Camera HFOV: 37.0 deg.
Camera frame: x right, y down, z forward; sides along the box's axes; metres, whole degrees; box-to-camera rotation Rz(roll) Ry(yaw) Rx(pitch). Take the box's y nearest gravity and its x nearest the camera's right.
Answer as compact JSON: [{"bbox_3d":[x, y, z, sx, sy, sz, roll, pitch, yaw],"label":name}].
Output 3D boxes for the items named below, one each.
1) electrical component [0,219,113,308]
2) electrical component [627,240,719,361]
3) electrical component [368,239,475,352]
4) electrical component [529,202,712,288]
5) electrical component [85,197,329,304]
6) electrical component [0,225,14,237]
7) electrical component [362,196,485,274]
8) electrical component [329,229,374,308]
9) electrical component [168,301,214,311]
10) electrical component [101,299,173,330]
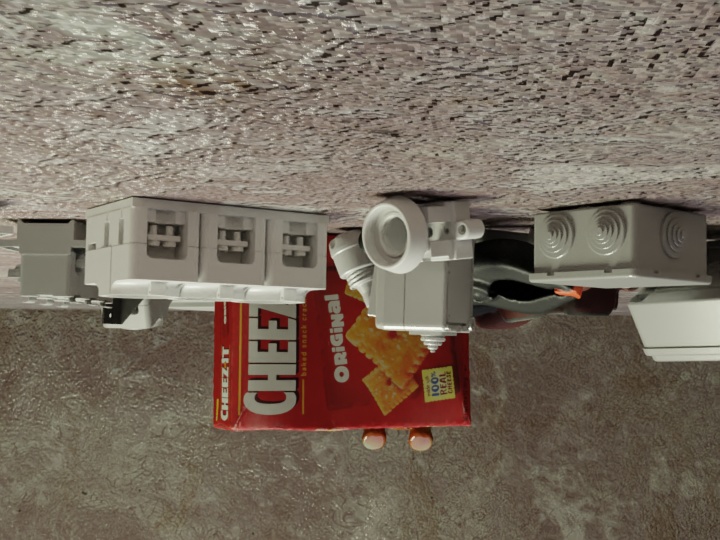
[{"bbox_3d":[-0.237,-0.003,0.880,0.079,0.063,0.121,1,176,3],"label":"electrical component"},{"bbox_3d":[0.285,0.021,0.835,0.109,0.056,0.109,-35,-163,-35],"label":"electrical component"},{"bbox_3d":[0.044,0.009,0.756,0.061,0.096,0.062,0,176,24],"label":"electrical component"},{"bbox_3d":[0.174,-0.015,0.722,0.100,0.048,0.100,4,175,-40],"label":"electrical component"},{"bbox_3d":[-0.109,-0.010,0.763,0.150,0.061,0.089,4,175,-34],"label":"electrical component"},{"bbox_3d":[-0.302,-0.013,0.752,0.079,0.063,0.121,4,175,-36],"label":"electrical component"},{"bbox_3d":[0.035,-0.023,0.676,0.055,0.048,0.066,-6,-178,-44],"label":"electrical component"},{"bbox_3d":[0.000,0.000,0.857,0.035,0.061,0.035,-21,170,-4],"label":"electrical component"},{"bbox_3d":[-0.135,0.015,1.146,0.109,0.056,0.109,-2,175,31],"label":"electrical component"},{"bbox_3d":[-0.220,0.023,1.067,0.050,0.055,0.089,0,-160,7],"label":"electrical component"}]
